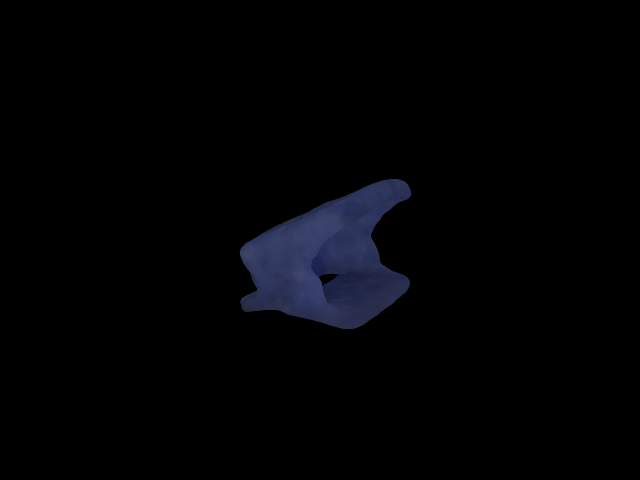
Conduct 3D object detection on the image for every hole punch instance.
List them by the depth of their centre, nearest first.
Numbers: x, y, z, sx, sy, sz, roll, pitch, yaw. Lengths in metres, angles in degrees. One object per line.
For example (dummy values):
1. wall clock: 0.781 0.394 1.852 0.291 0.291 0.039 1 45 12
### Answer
1. hole punch: 0.004 0.001 0.400 0.100 0.091 0.109 9 19 29
